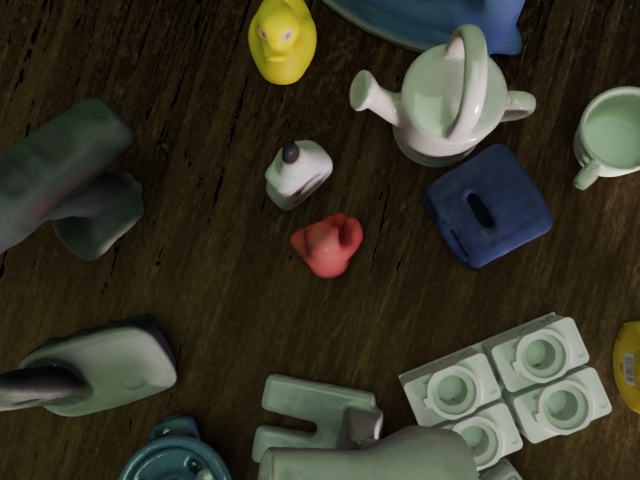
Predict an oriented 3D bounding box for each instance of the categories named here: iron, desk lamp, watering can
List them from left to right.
[{"bbox_3d":[0.027,0.211,0.528,0.203,0.213,0.118,10,87,3],"label":"desk lamp"},{"bbox_3d":[0.101,-0.278,0.591,0.258,0.141,0.119,13,87,3],"label":"iron"},{"bbox_3d":[0.120,-0.135,0.555,0.173,0.194,0.101,-19,86,1],"label":"watering can"}]

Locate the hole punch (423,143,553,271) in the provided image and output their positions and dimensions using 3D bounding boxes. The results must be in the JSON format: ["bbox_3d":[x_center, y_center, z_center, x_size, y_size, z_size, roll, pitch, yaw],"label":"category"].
[{"bbox_3d":[0.172,-0.031,0.599,0.101,0.091,0.108,-32,86,0],"label":"hole punch"}]

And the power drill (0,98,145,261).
[{"bbox_3d":[-0.261,-0.032,0.555,0.229,0.208,0.075,-45,86,-1],"label":"power drill"}]

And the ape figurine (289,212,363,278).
[{"bbox_3d":[0.006,0.002,0.602,0.077,0.092,0.076,7,87,3],"label":"ape figurine"}]

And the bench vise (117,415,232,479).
[{"bbox_3d":[-0.118,0.277,0.526,0.121,0.220,0.207,-40,86,0],"label":"bench vise"}]

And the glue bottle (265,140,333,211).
[{"bbox_3d":[-0.024,-0.071,0.567,0.037,0.173,0.078,44,89,4],"label":"glue bottle"}]

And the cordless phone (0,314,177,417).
[{"bbox_3d":[-0.233,0.132,0.556,0.147,0.185,0.094,-20,86,1],"label":"cordless phone"}]

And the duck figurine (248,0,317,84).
[{"bbox_3d":[-0.044,-0.232,0.621,0.077,0.086,0.105,4,87,2],"label":"duck figurine"}]
